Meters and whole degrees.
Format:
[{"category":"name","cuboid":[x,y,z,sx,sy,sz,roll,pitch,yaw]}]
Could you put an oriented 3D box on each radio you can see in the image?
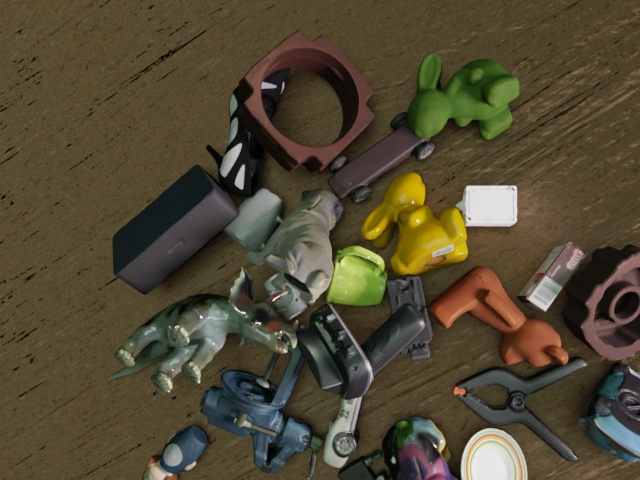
[{"category":"radio","cuboid":[-0.265,-0.024,0.963,0.229,0.073,0.131,-39,39,3]}]

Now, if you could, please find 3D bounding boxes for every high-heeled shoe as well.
[{"category":"high-heeled shoe","cuboid":[-0.103,-0.197,0.961,0.145,0.086,0.248,42,94,24]}]

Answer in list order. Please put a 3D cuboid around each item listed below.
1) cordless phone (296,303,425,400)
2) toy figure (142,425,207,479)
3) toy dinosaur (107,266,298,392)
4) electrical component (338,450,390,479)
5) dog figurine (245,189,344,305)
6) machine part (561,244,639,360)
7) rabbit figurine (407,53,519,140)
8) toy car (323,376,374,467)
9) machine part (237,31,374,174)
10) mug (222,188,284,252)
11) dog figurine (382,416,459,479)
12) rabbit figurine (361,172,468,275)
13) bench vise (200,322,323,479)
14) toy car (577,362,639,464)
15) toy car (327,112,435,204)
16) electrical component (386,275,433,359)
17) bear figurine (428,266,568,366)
[{"category":"cordless phone","cuboid":[0.062,0.141,0.836,0.184,0.088,0.147,-45,51,13]},{"category":"toy figure","cuboid":[-0.269,0.397,0.960,0.154,0.057,0.064,-45,40,5]},{"category":"toy dinosaur","cuboid":[-0.221,0.152,0.929,0.405,0.192,0.131,-15,110,39]},{"category":"electrical component","cuboid":[0.073,0.411,0.902,0.102,0.045,0.078,-28,82,6]},{"category":"dog figurine","cuboid":[-0.005,-0.005,0.885,0.173,0.121,0.190,22,66,41]},{"category":"machine part","cuboid":[0.458,0.094,0.824,0.179,0.056,0.179,-5,109,-15]},{"category":"rabbit figurine","cuboid":[0.219,-0.239,0.897,0.170,0.121,0.159,-23,67,-4]},{"category":"toy car","cuboid":[0.051,0.278,0.904,0.056,0.073,0.201,14,87,11]},{"category":"machine part","cuboid":[-0.026,-0.232,0.925,0.201,0.087,0.201,46,75,-8]},{"category":"mug","cuboid":[-0.105,-0.033,0.961,0.110,0.080,0.107,29,81,21]},{"category":"dog figurine","cuboid":[0.162,0.376,0.803,0.108,0.219,0.191,-19,82,4]},{"category":"rabbit figurine","cuboid":[0.155,-0.030,0.915,0.162,0.121,0.173,-24,66,16]},{"category":"bench vise","cuboid":[-0.076,0.260,0.908,0.224,0.129,0.240,24,94,10]},{"category":"toy car","cuboid":[0.453,0.269,0.817,0.109,0.162,0.102,33,134,16]},{"category":"toy car","cuboid":[0.107,-0.142,0.949,0.202,0.053,0.089,-36,75,0]},{"category":"electrical component","cuboid":[0.150,0.126,0.882,0.058,0.115,0.134,-12,83,13]},{"category":"bear figurine","cuboid":[0.284,0.141,0.860,0.132,0.120,0.196,-41,84,7]}]
